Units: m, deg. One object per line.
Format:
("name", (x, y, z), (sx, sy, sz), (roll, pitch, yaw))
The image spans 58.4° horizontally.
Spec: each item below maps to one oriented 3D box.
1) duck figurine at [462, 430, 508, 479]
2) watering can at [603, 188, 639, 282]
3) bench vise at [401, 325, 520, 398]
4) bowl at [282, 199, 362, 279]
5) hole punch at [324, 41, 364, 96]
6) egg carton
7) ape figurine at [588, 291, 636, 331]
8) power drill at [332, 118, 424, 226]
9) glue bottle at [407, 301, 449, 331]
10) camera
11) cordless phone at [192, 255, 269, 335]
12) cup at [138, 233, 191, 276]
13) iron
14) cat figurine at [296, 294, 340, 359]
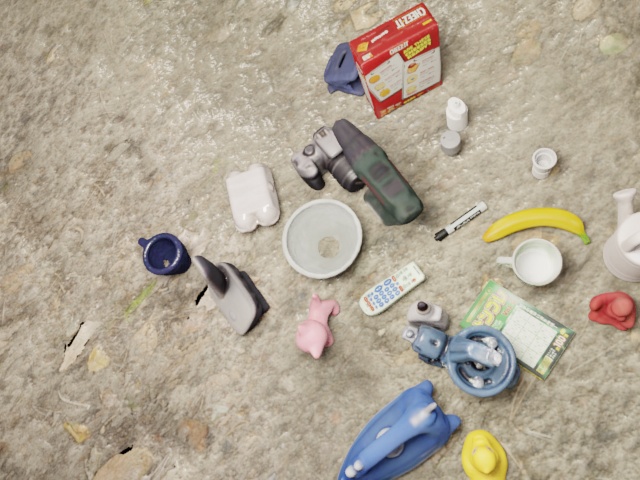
("duck figurine", (0.282, 0.381, 0.982), (0.077, 0.086, 0.104), (-12, 71, 11))
("watering can", (0.549, -0.004, 0.974), (0.101, 0.194, 0.172), (-41, 68, 0))
("bench vise", (0.237, 0.202, 0.977), (0.207, 0.220, 0.121), (1, 73, 15))
("bowl", (0.011, 0.004, 1.174), (0.167, 0.075, 0.167), (-4, 72, 13))
("hole punch", (0.061, -0.387, 1.273), (0.101, 0.091, 0.109), (17, 78, 19))
("egg carton", (-0.145, -0.092, 1.247), (0.107, 0.069, 0.150), (-19, 70, 8))
("ape figurine", (0.518, 0.120, 0.999), (0.076, 0.092, 0.077), (-34, 68, 2))
("power drill", (0.115, -0.112, 1.112), (0.075, 0.209, 0.229), (-39, 68, 1))
("glue bottle", (0.192, 0.133, 1.035), (0.078, 0.173, 0.037), (8, 76, 17))
("camera", (0.029, -0.161, 1.207), (0.143, 0.101, 0.136), (-38, 68, 1))
("cordless phone", (-0.188, 0.104, 1.135), (0.094, 0.185, 0.147), (-43, 68, -1))
("cup", (-0.332, 0.035, 1.242), (0.117, 0.095, 0.092), (26, 81, 20))
("iron", (0.117, 0.360, 1.001), (0.258, 0.142, 0.118), (-40, 68, 0))
("cat figurine", (-0.011, 0.166, 1.107), (0.067, 0.118, 0.128), (4, 74, 16))
